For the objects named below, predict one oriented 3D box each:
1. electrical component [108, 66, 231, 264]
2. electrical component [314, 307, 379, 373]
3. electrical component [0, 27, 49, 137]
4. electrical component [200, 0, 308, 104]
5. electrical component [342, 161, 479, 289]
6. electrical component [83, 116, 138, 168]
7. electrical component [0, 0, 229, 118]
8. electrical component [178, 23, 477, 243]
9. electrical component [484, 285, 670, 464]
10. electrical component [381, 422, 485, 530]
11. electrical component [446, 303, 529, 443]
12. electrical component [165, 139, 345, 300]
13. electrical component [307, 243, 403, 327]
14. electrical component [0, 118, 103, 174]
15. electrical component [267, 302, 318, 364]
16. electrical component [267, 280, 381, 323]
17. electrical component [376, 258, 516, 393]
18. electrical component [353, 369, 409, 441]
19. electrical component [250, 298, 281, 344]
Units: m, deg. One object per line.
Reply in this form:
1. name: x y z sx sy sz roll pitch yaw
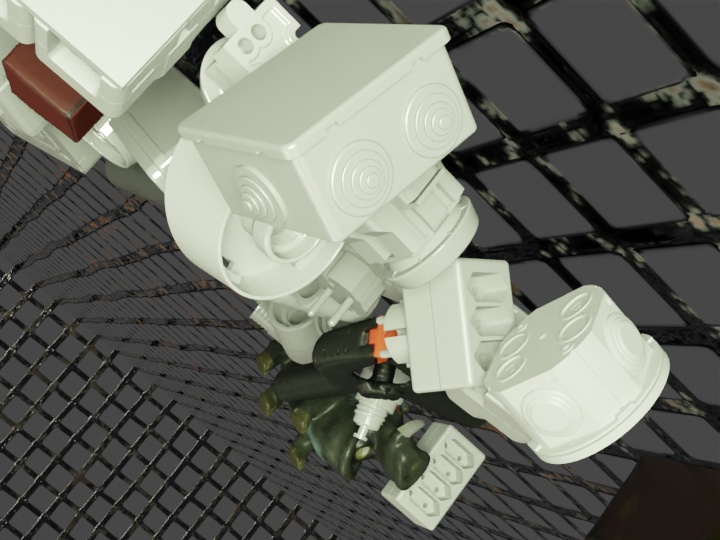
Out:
1. electrical component: -0.088 -0.058 0.650 0.108 0.056 0.109 50 176 -35
2. electrical component: -0.004 0.045 0.810 0.066 0.048 0.055 28 168 34
3. electrical component: -0.218 -0.133 0.696 0.062 0.096 0.061 31 163 24
4. electrical component: -0.049 -0.096 0.522 0.066 0.048 0.055 43 156 -16
5. electrical component: 0.021 -0.028 0.529 0.057 0.058 0.078 45 157 -16
6. electrical component: -0.153 -0.104 0.703 0.058 0.057 0.078 28 161 34
7. electrical component: -0.136 -0.152 0.475 0.150 0.089 0.062 41 164 -7
8. electrical component: -0.012 -0.059 0.446 0.100 0.100 0.048 18 141 51
9. electrical component: 0.104 0.050 0.523 0.051 0.080 0.080 48 163 -12
10. electrical component: 0.059 0.184 0.981 0.047 0.083 0.076 43 164 -14
11. electrical component: 0.081 0.056 0.634 0.095 0.053 0.059 37 164 5
12. electrical component: -0.052 -0.036 0.577 0.064 0.099 0.099 38 167 38
13. electrical component: 0.000 0.000 0.617 0.066 0.076 0.047 22 157 45
14. electrical component: -0.236 -0.131 0.813 0.113 0.057 0.078 28 161 34
15. electrical component: -0.044 0.041 0.870 0.055 0.055 0.047 27 156 36
16. electrical component: -0.021 0.006 0.731 0.074 0.052 0.138 19 175 -30
17. electrical component: 0.039 0.032 0.576 0.077 0.065 0.047 -12 171 41
18. electrical component: 0.015 0.100 0.869 0.040 0.078 0.040 23 169 5
19. electrical component: -0.059 0.043 0.928 0.081 0.043 0.043 39 164 -2
